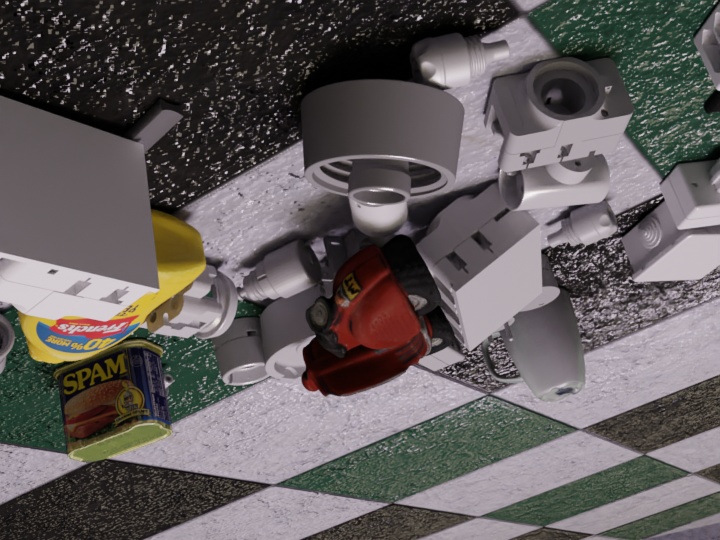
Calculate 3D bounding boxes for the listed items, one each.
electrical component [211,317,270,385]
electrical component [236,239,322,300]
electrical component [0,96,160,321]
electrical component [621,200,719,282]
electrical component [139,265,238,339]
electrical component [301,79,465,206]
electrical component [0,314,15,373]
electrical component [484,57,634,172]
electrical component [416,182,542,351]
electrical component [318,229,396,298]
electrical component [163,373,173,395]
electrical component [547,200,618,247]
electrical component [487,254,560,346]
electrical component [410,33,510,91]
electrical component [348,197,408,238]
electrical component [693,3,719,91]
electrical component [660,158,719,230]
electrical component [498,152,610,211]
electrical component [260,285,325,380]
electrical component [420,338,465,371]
[{"bbox_3d":[-0.109,0.077,1.008,0.055,0.047,0.055,-13,155,-6],"label":"electrical component"},{"bbox_3d":[-0.068,0.005,0.889,0.078,0.040,0.040,-25,154,19],"label":"electrical component"},{"bbox_3d":[-0.215,-0.040,0.620,0.060,0.105,0.186,-32,148,35],"label":"electrical component"},{"bbox_3d":[0.311,-0.031,1.024,0.100,0.048,0.099,-2,152,-27],"label":"electrical component"},{"bbox_3d":[-0.137,0.025,0.871,0.078,0.058,0.057,-33,147,34],"label":"electrical component"},{"bbox_3d":[0.014,-0.076,0.702,0.108,0.060,0.108,2,168,1],"label":"electrical component"},{"bbox_3d":[-0.306,0.065,0.878,0.044,0.044,0.065,-5,158,-22],"label":"electrical component"},{"bbox_3d":[0.139,-0.111,0.755,0.089,0.050,0.055,-12,155,-8],"label":"electrical component"},{"bbox_3d":[0.103,-0.002,0.929,0.089,0.061,0.150,-38,156,-7],"label":"electrical component"},{"bbox_3d":[0.000,0.000,0.919,0.081,0.042,0.064,5,150,-36],"label":"electrical component"},{"bbox_3d":[-0.206,0.120,1.058,0.035,0.035,0.061,11,142,-44],"label":"electrical component"},{"bbox_3d":[0.197,-0.038,0.963,0.061,0.035,0.035,-26,154,27],"label":"electrical component"},{"bbox_3d":[0.125,0.037,1.029,0.138,0.073,0.052,-13,155,-5],"label":"electrical component"},{"bbox_3d":[0.065,-0.134,0.683,0.061,0.035,0.035,-14,155,-8],"label":"electrical component"},{"bbox_3d":[0.012,-0.061,0.795,0.043,0.043,0.081,-15,155,-2],"label":"electrical component"},{"bbox_3d":[0.283,-0.163,0.735,0.077,0.047,0.065,-7,154,-17],"label":"electrical component"},{"bbox_3d":[0.320,-0.077,0.935,0.083,0.047,0.075,-7,154,-17],"label":"electrical component"},{"bbox_3d":[0.159,-0.080,0.840,0.077,0.043,0.079,-6,153,-20],"label":"electrical component"},{"bbox_3d":[-0.040,0.051,0.979,0.108,0.060,0.108,-13,155,-6],"label":"electrical component"},{"bbox_3d":[0.053,0.075,1.098,0.076,0.047,0.083,-24,154,19],"label":"electrical component"}]
